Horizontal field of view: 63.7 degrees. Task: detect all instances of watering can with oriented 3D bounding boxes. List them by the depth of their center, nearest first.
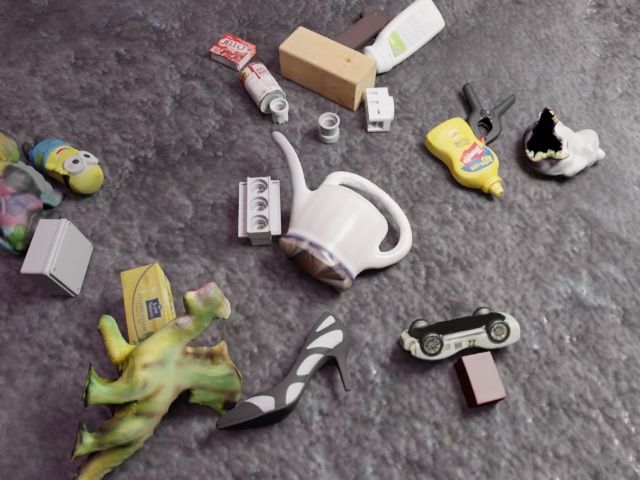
[{"bbox_3d":[0.003,-0.049,0.967,0.349,0.102,0.228,33,65,6],"label":"watering can"}]

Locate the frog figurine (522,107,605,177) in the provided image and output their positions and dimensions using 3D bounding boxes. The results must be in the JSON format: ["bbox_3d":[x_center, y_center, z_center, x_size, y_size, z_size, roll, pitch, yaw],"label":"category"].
[{"bbox_3d":[0.506,-0.193,1.078,0.159,0.120,0.140,7,44,-37],"label":"frog figurine"}]

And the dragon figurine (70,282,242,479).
[{"bbox_3d":[-0.231,0.241,0.771,0.242,0.405,0.124,8,17,-27],"label":"dragon figurine"}]
